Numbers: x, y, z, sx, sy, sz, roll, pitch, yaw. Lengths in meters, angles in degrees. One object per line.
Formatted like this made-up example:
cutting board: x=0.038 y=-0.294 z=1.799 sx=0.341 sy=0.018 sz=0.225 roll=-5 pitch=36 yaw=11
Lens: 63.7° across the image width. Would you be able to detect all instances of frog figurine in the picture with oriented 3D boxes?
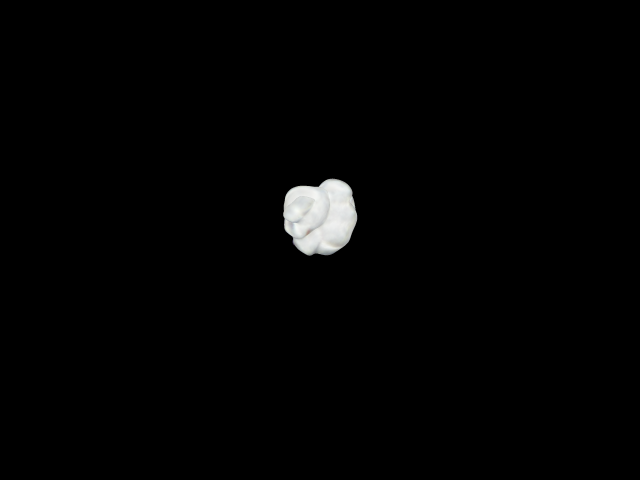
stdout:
frog figurine: x=0.003 y=-0.043 z=0.850 sx=0.123 sy=0.138 sz=0.158 roll=39 pitch=-8 yaw=6
